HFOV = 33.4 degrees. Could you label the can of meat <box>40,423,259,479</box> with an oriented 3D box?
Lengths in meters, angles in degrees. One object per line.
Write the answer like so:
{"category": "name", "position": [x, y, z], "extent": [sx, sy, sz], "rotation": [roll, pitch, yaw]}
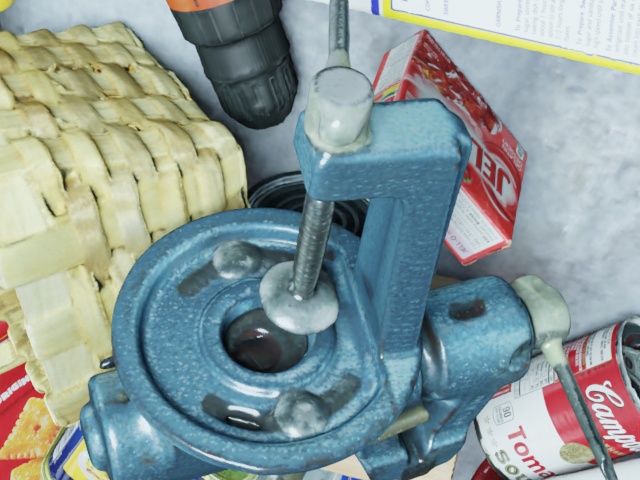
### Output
{"category": "can of meat", "position": [-0.089, 0.117, 0.582], "extent": [0.102, 0.057, 0.084], "rotation": [32, 130, -8]}

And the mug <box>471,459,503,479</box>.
{"category": "mug", "position": [0.132, 0.191, 0.674], "extent": [0.081, 0.093, 0.117], "rotation": [21, 164, -5]}

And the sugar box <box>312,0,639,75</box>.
{"category": "sugar box", "position": [0.050, -0.119, 0.360], "extent": [0.176, 0.048, 0.093], "rotation": [22, 132, 26]}

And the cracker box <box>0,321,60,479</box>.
{"category": "cracker box", "position": [-0.227, 0.092, 0.688], "extent": [0.164, 0.072, 0.214], "rotation": [29, 139, 33]}

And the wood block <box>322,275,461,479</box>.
{"category": "wood block", "position": [-0.015, 0.063, 0.609], "extent": [0.206, 0.090, 0.091], "rotation": [12, 132, 11]}

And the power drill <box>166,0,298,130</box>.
{"category": "power drill", "position": [0.010, -0.135, 0.453], "extent": [0.188, 0.057, 0.184], "rotation": [-5, 127, 23]}

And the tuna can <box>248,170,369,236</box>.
{"category": "tuna can", "position": [-0.004, 0.001, 0.554], "extent": [0.086, 0.086, 0.034], "rotation": [13, 130, 9]}

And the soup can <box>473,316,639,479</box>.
{"category": "soup can", "position": [0.144, 0.091, 0.590], "extent": [0.068, 0.068, 0.102], "rotation": [44, 130, -18]}

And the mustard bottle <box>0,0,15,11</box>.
{"category": "mustard bottle", "position": [-0.142, -0.170, 0.462], "extent": [0.096, 0.058, 0.192], "rotation": [55, 141, 26]}

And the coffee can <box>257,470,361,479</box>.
{"category": "coffee can", "position": [0.020, 0.203, 0.706], "extent": [0.103, 0.102, 0.140], "rotation": [-29, 115, 36]}

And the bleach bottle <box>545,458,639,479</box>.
{"category": "bleach bottle", "position": [0.178, 0.145, 0.562], "extent": [0.251, 0.068, 0.102], "rotation": [-9, 151, 4]}

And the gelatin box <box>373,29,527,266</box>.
{"category": "gelatin box", "position": [0.060, -0.044, 0.501], "extent": [0.030, 0.073, 0.089], "rotation": [-29, 115, 35]}
